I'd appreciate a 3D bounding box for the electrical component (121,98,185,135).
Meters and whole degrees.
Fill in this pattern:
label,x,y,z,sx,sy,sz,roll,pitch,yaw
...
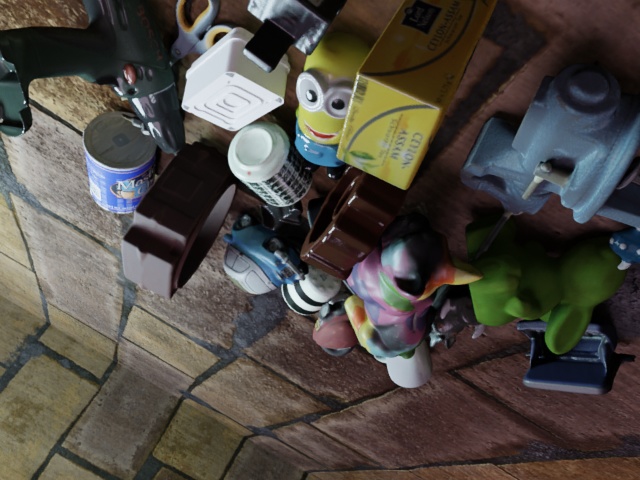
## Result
label,x,y,z,sx,sy,sz,roll,pitch,yaw
electrical component,-0.229,-0.178,0.740,0.078,0.045,0.102,32,160,-11

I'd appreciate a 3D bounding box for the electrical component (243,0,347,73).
label,x,y,z,sx,sy,sz,roll,pitch,yaw
electrical component,-0.024,-0.206,0.475,0.075,0.119,0.048,37,149,-8

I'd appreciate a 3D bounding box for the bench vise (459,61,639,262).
label,x,y,z,sx,sy,sz,roll,pitch,yaw
bench vise,0.254,-0.050,0.485,0.241,0.129,0.223,26,152,13

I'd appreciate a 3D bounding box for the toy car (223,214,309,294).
label,x,y,z,sx,sy,sz,roll,pitch,yaw
toy car,-0.099,0.036,0.868,0.162,0.103,0.109,35,167,47

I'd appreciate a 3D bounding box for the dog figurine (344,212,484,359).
label,x,y,z,sx,sy,sz,roll,pitch,yaw
dog figurine,0.103,0.063,0.626,0.219,0.108,0.191,-175,73,-77

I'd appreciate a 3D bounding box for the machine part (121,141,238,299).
label,x,y,z,sx,sy,sz,roll,pitch,yaw
machine part,-0.201,-0.027,0.796,0.087,0.201,0.201,28,149,-4

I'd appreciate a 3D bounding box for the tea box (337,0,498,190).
label,x,y,z,sx,sy,sz,roll,pitch,yaw
tea box,0.082,-0.138,0.440,0.068,0.169,0.098,26,150,7

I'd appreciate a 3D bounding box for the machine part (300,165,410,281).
label,x,y,z,sx,sy,sz,roll,pitch,yaw
machine part,0.045,-0.041,0.615,0.056,0.179,0.179,30,149,-9

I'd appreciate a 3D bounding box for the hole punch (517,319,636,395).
label,x,y,z,sx,sy,sz,roll,pitch,yaw
hole punch,0.333,0.139,0.721,0.142,0.116,0.092,-8,96,37

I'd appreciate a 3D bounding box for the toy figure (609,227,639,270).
label,x,y,z,sx,sy,sz,roll,pitch,yaw
toy figure,0.376,0.020,0.542,0.155,0.064,0.057,21,-174,21

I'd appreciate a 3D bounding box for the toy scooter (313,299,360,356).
label,x,y,z,sx,sy,sz,roll,pitch,yaw
toy scooter,0.073,0.122,0.887,0.184,0.075,0.135,-11,134,2

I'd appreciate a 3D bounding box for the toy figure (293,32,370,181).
label,x,y,z,sx,sy,sz,roll,pitch,yaw
toy figure,0.011,-0.140,0.582,0.082,0.089,0.180,-3,157,-3

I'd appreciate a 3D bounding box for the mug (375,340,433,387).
label,x,y,z,sx,sy,sz,roll,pitch,yaw
mug,0.147,0.198,0.974,0.110,0.081,0.107,13,135,31

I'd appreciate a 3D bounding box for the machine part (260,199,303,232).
label,x,y,z,sx,sy,sz,roll,pitch,yaw
machine part,-0.055,-0.050,0.780,0.039,0.084,0.139,-11,169,-20

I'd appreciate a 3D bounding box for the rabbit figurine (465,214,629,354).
label,x,y,z,sx,sy,sz,roll,pitch,yaw
rabbit figurine,0.263,0.054,0.619,0.170,0.121,0.158,-9,117,19

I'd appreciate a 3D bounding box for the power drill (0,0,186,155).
label,x,y,z,sx,sy,sz,roll,pitch,yaw
power drill,-0.252,-0.177,0.594,0.086,0.207,0.231,18,126,41

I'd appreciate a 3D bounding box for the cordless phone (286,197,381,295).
label,x,y,z,sx,sy,sz,roll,pitch,yaw
cordless phone,-0.002,-0.003,0.802,0.184,0.089,0.146,16,150,47

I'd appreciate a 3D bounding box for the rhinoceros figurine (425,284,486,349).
label,x,y,z,sx,sy,sz,roll,pitch,yaw
rhinoceros figurine,0.172,0.103,0.777,0.073,0.112,0.190,36,156,-7
